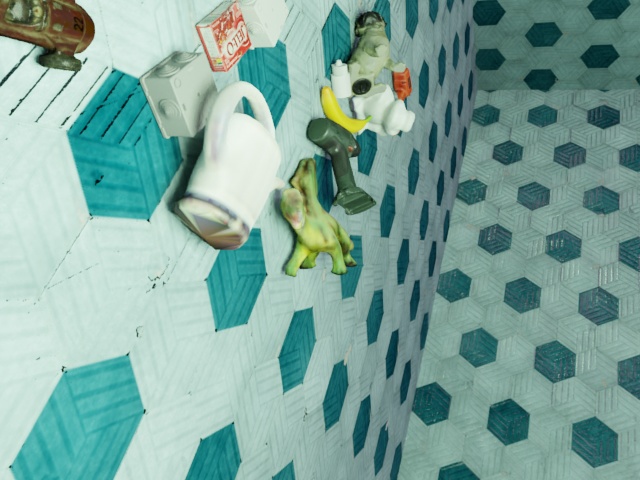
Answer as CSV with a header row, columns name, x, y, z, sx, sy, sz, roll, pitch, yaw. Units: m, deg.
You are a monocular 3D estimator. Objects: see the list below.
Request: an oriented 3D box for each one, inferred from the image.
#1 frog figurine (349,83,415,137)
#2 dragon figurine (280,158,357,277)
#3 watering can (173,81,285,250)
name,x,y,z,sx,sy,sz,roll,pitch,yaw
frog figurine,0.167,-0.332,1.319,0.124,0.159,0.135,-42,132,-61
dragon figurine,0.003,-0.055,1.097,0.413,0.122,0.241,-32,117,-72
watering can,-0.116,-0.085,0.788,0.342,0.104,0.228,75,33,-68
